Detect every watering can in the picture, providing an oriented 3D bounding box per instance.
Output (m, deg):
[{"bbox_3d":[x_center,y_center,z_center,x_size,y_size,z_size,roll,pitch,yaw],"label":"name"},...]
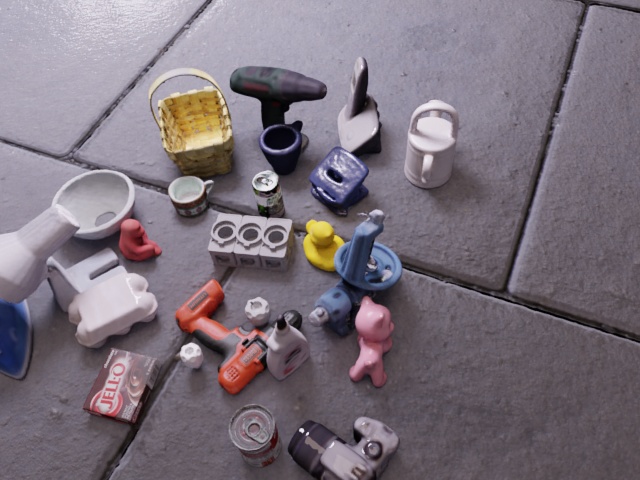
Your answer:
[{"bbox_3d":[0.226,-0.210,1.166,0.101,0.194,0.172,-10,55,-3],"label":"watering can"}]

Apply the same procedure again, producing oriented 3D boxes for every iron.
[{"bbox_3d":[-0.598,0.122,1.015,0.119,0.141,0.257,-32,59,-17],"label":"iron"}]

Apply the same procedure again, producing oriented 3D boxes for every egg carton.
[{"bbox_3d":[-0.376,0.126,1.042,0.150,0.069,0.107,-29,58,-16],"label":"egg carton"}]

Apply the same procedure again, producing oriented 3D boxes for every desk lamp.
[{"bbox_3d":[-0.480,0.040,1.021,0.203,0.214,0.117,-34,59,-19],"label":"desk lamp"}]

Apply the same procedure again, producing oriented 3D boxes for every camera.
[{"bbox_3d":[0.030,0.320,0.864,0.136,0.101,0.143,31,62,23],"label":"camera"}]

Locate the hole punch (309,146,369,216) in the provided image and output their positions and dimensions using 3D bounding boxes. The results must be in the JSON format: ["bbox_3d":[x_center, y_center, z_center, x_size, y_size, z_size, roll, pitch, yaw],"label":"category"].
[{"bbox_3d":[0.039,-0.122,1.178,0.101,0.091,0.108,-38,61,-21],"label":"hole punch"}]

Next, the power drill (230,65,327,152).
[{"bbox_3d":[-0.081,-0.281,1.225,0.229,0.208,0.076,22,59,18],"label":"power drill"}]

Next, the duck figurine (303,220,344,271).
[{"bbox_3d":[0.010,0.004,1.095,0.078,0.086,0.104,-36,60,-20],"label":"duck figurine"}]

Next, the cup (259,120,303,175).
[{"bbox_3d":[-0.073,-0.196,1.235,0.091,0.095,0.118,28,61,21],"label":"cup"}]

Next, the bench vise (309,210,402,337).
[{"bbox_3d":[0.069,0.061,0.970,0.121,0.220,0.207,18,58,16],"label":"bench vise"}]

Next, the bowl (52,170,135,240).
[{"bbox_3d":[-0.453,-0.060,1.174,0.167,0.075,0.167,-2,55,2],"label":"bowl"}]

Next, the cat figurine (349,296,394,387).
[{"bbox_3d":[0.088,0.164,0.959,0.067,0.118,0.128,7,56,8],"label":"cat figurine"}]

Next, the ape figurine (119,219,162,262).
[{"bbox_3d":[-0.360,-0.005,1.119,0.076,0.092,0.077,-12,55,-5],"label":"ape figurine"}]

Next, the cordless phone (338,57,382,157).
[{"bbox_3d":[0.085,-0.284,1.231,0.094,0.185,0.147,-9,55,-2],"label":"cordless phone"}]

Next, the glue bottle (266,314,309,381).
[{"bbox_3d":[-0.057,0.166,0.932,0.037,0.173,0.078,37,65,25],"label":"glue bottle"}]
